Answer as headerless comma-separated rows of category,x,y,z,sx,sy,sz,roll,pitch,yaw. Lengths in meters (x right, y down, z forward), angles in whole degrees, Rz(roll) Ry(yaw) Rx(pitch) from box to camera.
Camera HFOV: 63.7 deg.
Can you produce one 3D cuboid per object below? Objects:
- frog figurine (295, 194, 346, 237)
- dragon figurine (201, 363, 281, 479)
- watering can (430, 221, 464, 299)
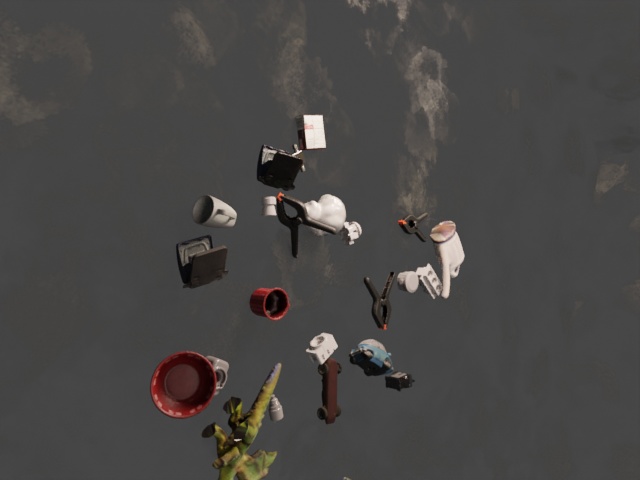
frog figurine,0.005,-0.083,1.642,0.158,0.124,0.137,21,94,-53
dragon figurine,-0.197,0.571,1.446,0.417,0.123,0.238,-45,131,-30
watering can,0.520,0.064,2.103,0.221,0.103,0.355,66,32,-21
